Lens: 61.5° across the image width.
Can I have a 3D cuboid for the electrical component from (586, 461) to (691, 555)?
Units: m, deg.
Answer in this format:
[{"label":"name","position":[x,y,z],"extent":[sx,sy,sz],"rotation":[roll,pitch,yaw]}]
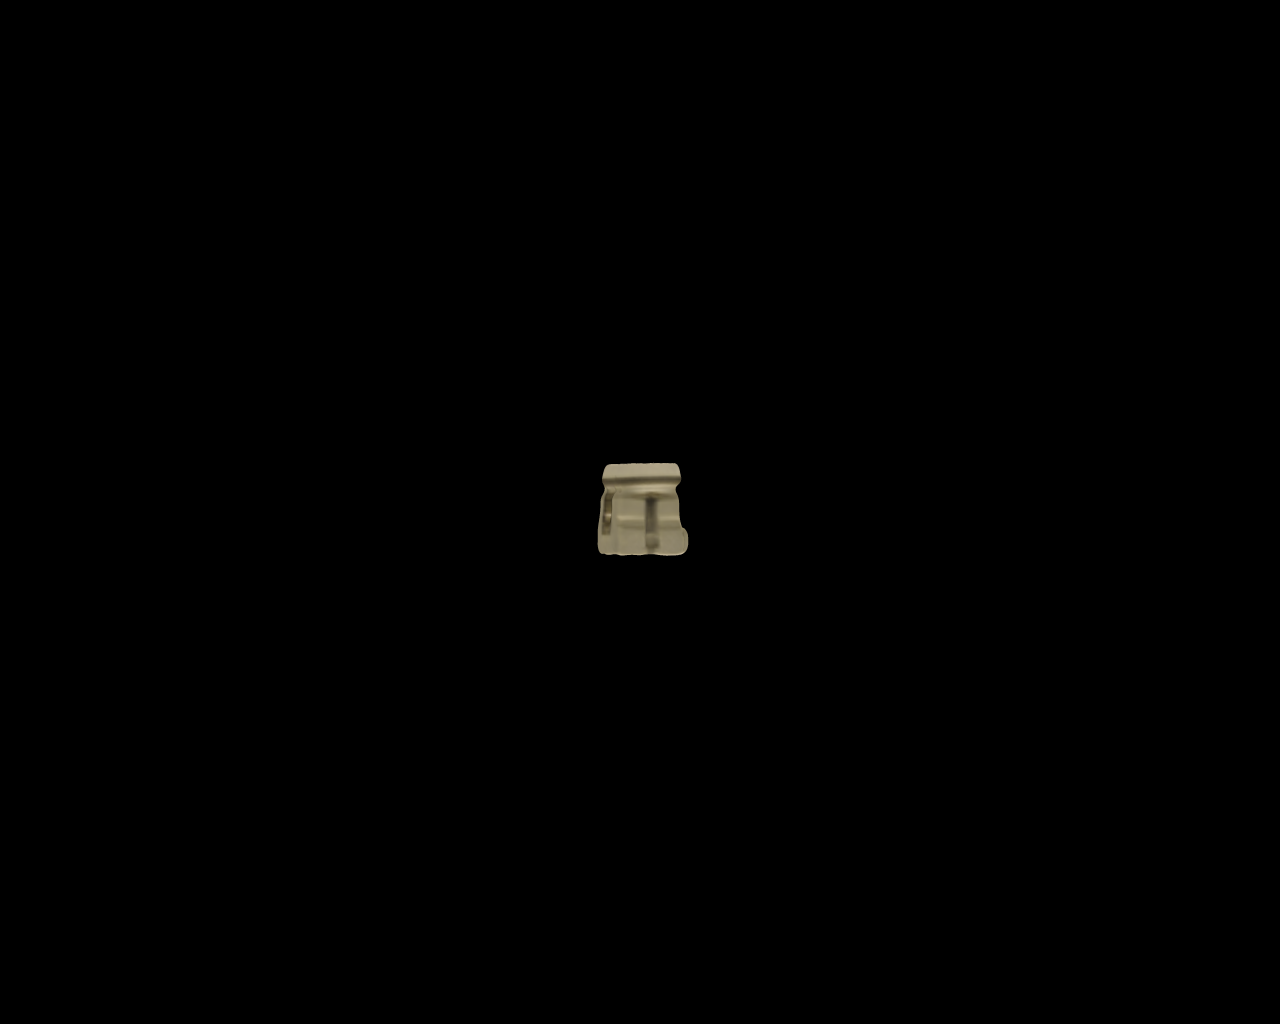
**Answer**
[{"label":"electrical component","position":[0.001,-0.003,0.650],"extent":[0.066,0.055,0.048],"rotation":[0,0,-25]}]
